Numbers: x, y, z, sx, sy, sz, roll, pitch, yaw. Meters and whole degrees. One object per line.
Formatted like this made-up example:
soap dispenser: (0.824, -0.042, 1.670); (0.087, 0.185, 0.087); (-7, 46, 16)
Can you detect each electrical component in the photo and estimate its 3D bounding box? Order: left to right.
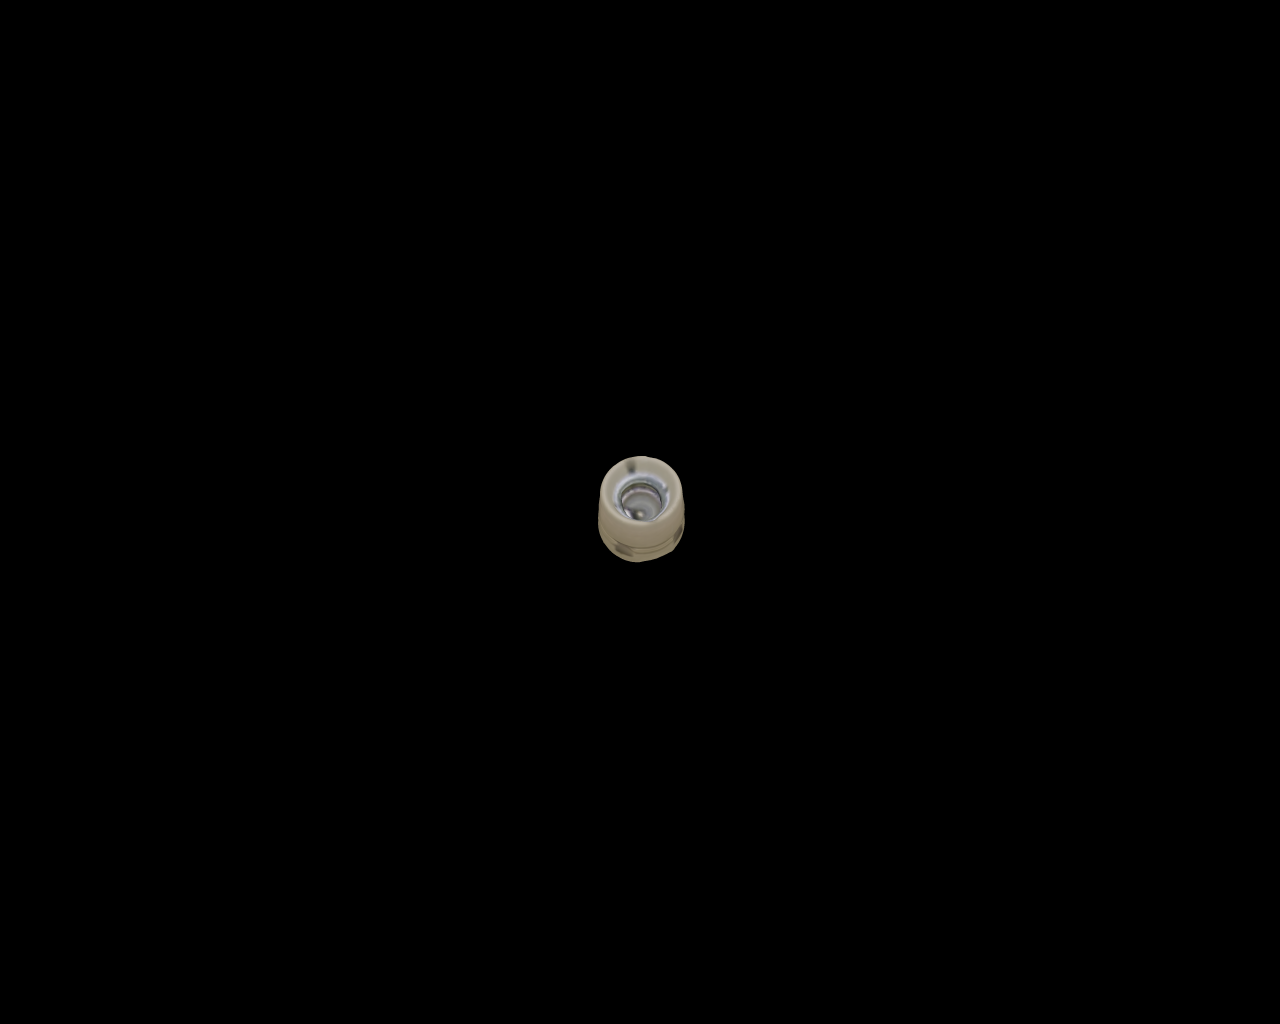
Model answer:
electrical component: (0.001, -0.003, 0.650); (0.055, 0.055, 0.047); (0, -28, 0)
